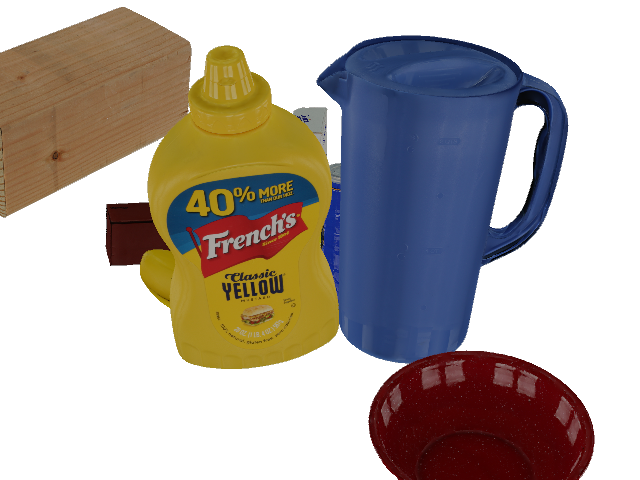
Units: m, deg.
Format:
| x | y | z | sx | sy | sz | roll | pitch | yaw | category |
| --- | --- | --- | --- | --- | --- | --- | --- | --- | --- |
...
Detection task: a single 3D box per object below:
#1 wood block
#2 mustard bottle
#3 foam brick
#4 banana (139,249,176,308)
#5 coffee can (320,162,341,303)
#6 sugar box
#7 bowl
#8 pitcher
| x | y | z | sx | sy | sz | roll | pitch | yaw | category |
| --- | --- | --- | --- | --- | --- | --- | --- | --- | --- |
| -0.213 | -0.115 | 0.904 | 0.090 | 0.091 | 0.205 | 31 | 43 | 25 | wood block |
| -0.041 | -0.016 | 0.569 | 0.096 | 0.192 | 0.058 | -7 | 40 | -5 | mustard bottle |
| -0.190 | -0.008 | 1.147 | 0.078 | 0.051 | 0.053 | -3 | 24 | -16 | foam brick |
| -0.083 | 0.038 | 0.815 | 0.069 | 0.037 | 0.198 | -14 | 26 | -39 | banana |
| 0.050 | 0.001 | 1.032 | 0.103 | 0.140 | 0.103 | 2 | 14 | -1 | coffee can |
| -0.014 | -0.060 | 1.258 | 0.048 | 0.176 | 0.093 | -1 | 24 | 4 | sugar box |
| 0.116 | 0.153 | 0.785 | 0.162 | 0.055 | 0.162 | -1 | 35 | 0 | bowl |
| 0.086 | -0.028 | 0.834 | 0.144 | 0.243 | 0.149 | -22 | 38 | -38 | pitcher |
